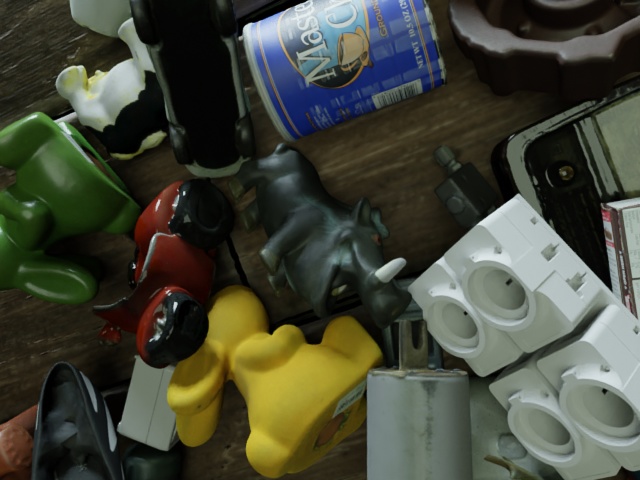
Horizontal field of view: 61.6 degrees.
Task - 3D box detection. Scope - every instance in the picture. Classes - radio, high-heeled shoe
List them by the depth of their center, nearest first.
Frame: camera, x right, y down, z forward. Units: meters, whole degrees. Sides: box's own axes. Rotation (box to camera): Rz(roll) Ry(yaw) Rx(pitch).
[{"bbox_3d":[0.235,0.000,0.429,0.131,0.073,0.229,-20,90,12],"label":"radio"},{"bbox_3d":[-0.199,0.218,0.436,0.086,0.249,0.145,-8,119,-22],"label":"high-heeled shoe"}]

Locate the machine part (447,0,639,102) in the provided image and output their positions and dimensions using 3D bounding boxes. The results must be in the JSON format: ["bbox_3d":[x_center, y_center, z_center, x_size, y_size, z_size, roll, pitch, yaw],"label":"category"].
[{"bbox_3d":[0.188,-0.186,0.402,0.179,0.056,0.179,-9,65,21],"label":"machine part"}]

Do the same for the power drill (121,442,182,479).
[{"bbox_3d":[-0.135,0.320,0.498,0.207,0.086,0.232,4,87,45],"label":"power drill"}]

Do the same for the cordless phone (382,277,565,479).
[{"bbox_3d":[0.123,0.118,0.458,0.147,0.088,0.184,-8,88,12],"label":"cordless phone"}]

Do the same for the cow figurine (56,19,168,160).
[{"bbox_3d":[-0.149,-0.149,0.498,0.167,0.068,0.098,-30,91,14],"label":"cow figurine"}]

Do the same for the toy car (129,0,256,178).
[{"bbox_3d":[-0.098,-0.133,0.439,0.073,0.056,0.201,-8,137,-5],"label":"toy car"}]

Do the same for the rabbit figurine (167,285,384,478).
[{"bbox_3d":[-0.055,0.115,0.472,0.162,0.121,0.173,-31,58,-27],"label":"rabbit figurine"}]

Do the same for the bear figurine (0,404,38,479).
[{"bbox_3d":[-0.279,0.274,0.530,0.132,0.120,0.196,-31,89,8],"label":"bear figurine"}]

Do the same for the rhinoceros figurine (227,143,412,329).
[{"bbox_3d":[-0.001,-0.001,0.457,0.112,0.073,0.190,-29,60,-14],"label":"rhinoceros figurine"}]

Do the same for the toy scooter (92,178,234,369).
[{"bbox_3d":[-0.148,0.034,0.487,0.135,0.075,0.184,-26,46,34],"label":"toy scooter"}]

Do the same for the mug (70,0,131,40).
[{"bbox_3d":[-0.178,-0.239,0.496,0.110,0.081,0.107,27,109,9],"label":"mug"}]

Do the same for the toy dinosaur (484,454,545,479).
[{"bbox_3d":[0.234,0.362,0.421,0.199,0.105,0.470,-10,103,14],"label":"toy dinosaur"}]

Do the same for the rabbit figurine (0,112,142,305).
[{"bbox_3d":[-0.267,-0.011,0.510,0.170,0.121,0.159,-41,108,-3],"label":"rabbit figurine"}]

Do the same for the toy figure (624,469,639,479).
[{"bbox_3d":[0.275,0.187,0.437,0.064,0.058,0.154,-8,104,46],"label":"toy figure"}]

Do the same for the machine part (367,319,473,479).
[{"bbox_3d":[0.072,0.180,0.388,0.079,0.079,0.243,-2,79,11],"label":"machine part"}]

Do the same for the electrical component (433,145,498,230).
[{"bbox_3d":[0.123,-0.038,0.453,0.021,0.063,0.094,-40,85,38],"label":"electrical component"}]
